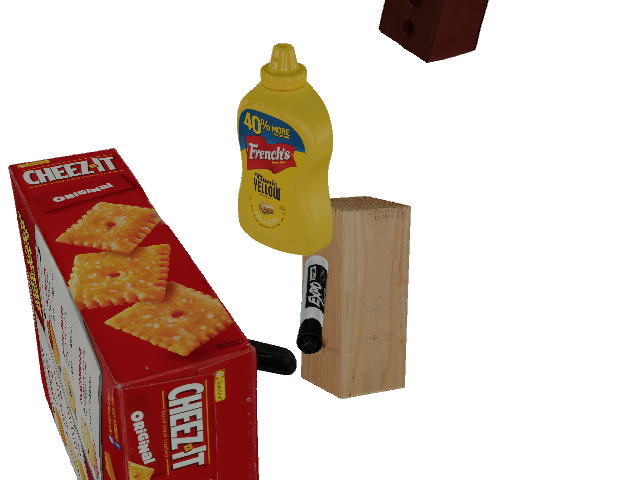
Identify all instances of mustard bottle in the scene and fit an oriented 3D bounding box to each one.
[{"bbox_3d":[-0.033,-0.086,0.971,0.096,0.192,0.058,24,38,34],"label":"mustard bottle"}]

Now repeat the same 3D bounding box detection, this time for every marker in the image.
[{"bbox_3d":[-0.006,0.048,0.807,0.020,0.020,0.121,0,28,3],"label":"marker"}]

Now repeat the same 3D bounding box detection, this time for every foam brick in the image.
[{"bbox_3d":[0.081,-0.170,0.729,0.051,0.078,0.053,-24,51,-35],"label":"foam brick"}]

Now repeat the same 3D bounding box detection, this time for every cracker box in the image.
[{"bbox_3d":[-0.100,0.070,0.566,0.072,0.164,0.214,-13,34,-22],"label":"cracker box"}]

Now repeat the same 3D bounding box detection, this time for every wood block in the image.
[{"bbox_3d":[0.038,0.059,1.192,0.090,0.206,0.091,-5,13,-31],"label":"wood block"}]

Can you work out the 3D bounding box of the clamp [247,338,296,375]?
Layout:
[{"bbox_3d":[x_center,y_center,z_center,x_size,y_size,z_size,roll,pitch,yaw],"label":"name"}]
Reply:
[{"bbox_3d":[-0.134,0.093,0.993,0.164,0.036,0.210,-17,40,-30],"label":"clamp"}]
